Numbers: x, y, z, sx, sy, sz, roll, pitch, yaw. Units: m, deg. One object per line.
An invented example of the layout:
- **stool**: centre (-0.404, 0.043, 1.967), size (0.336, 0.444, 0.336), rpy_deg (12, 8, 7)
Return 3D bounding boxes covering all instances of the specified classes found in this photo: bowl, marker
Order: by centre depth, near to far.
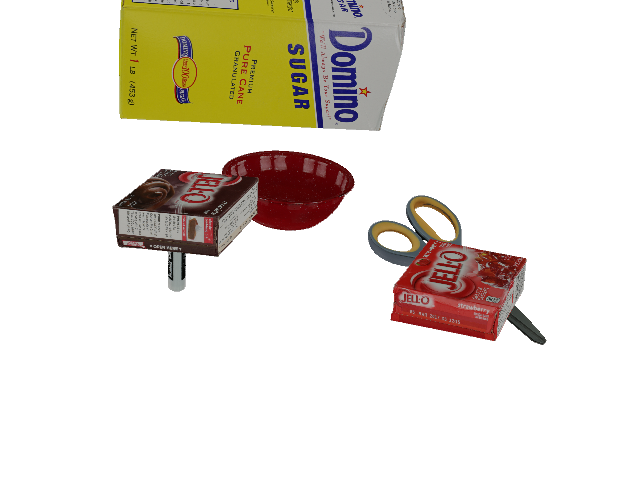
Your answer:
- **marker**: centre (-0.148, 0.003, 1.106), size (0.020, 0.121, 0.020), rpy_deg (4, 40, -4)
- **bowl**: centre (-0.042, -0.056, 1.304), size (0.162, 0.055, 0.162), rpy_deg (5, 26, -3)

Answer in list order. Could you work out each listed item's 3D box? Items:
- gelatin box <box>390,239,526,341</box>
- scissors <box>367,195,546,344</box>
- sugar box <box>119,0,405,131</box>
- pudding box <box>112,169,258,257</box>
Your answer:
- **gelatin box**: centre (0.097, 0.032, 0.738), size (0.073, 0.030, 0.089), rpy_deg (12, 25, 20)
- **scissors**: centre (0.109, 0.030, 0.935), size (0.096, 0.016, 0.202), rpy_deg (-13, 44, -12)
- **sugar box**: centre (-0.040, -0.119, 0.687), size (0.176, 0.048, 0.093), rpy_deg (3, -41, -8)
- **pudding box**: centre (-0.109, -0.025, 0.885), size (0.090, 0.039, 0.113), rpy_deg (5, 23, 12)
